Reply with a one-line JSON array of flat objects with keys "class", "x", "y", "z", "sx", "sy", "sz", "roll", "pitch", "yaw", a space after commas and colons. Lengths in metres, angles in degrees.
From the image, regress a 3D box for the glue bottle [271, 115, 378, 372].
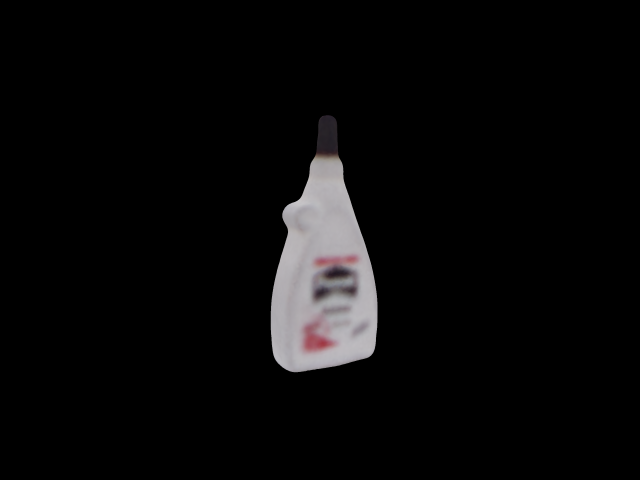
[{"class": "glue bottle", "x": 0.004, "y": 0.001, "z": 0.400, "sx": 0.078, "sy": 0.173, "sz": 0.037, "roll": -6, "pitch": 11, "yaw": -31}]
